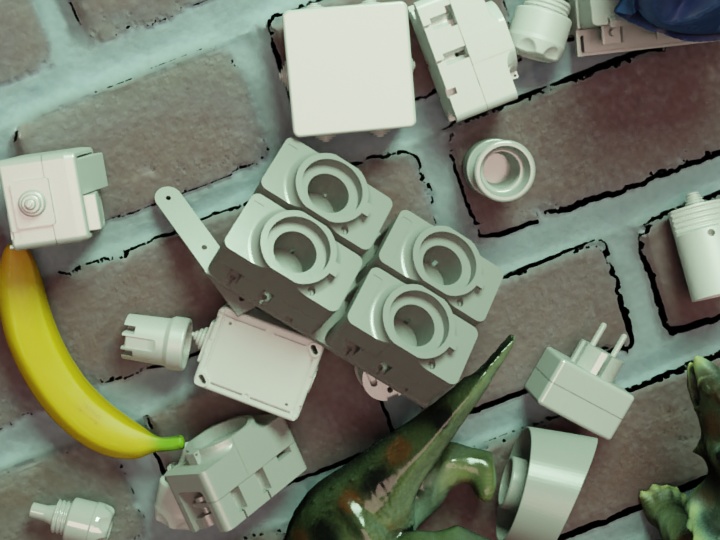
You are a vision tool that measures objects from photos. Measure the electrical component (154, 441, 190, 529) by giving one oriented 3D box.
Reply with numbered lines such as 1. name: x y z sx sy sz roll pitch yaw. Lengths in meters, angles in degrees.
1. electrical component: -0.131 0.163 0.819 0.043 0.043 0.062 11 97 -6

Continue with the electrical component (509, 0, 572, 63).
1. electrical component: 0.135 -0.186 0.787 0.043 0.043 0.062 16 95 -7

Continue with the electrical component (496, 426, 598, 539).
1. electrical component: 0.141 0.168 0.817 0.064 0.099 0.099 15 97 -1

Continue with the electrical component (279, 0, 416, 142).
1. electrical component: -0.009 -0.144 0.779 0.100 0.048 0.099 -6 99 -4

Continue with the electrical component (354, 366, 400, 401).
1. electrical component: 0.017 0.077 0.816 0.040 0.046 0.040 -1 99 -4

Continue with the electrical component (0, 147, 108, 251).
1. electrical component: -0.212 -0.051 0.753 0.061 0.096 0.061 -8 100 -4

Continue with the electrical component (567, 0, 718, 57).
1. electrical component: 0.218 -0.202 0.781 0.121 0.063 0.078 -7 99 -3

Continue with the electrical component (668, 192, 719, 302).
1. electrical component: 0.264 -0.020 0.821 0.043 0.043 0.081 -13 81 -3

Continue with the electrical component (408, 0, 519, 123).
1. electrical component: 0.078 -0.160 0.783 0.056 0.050 0.089 -22 100 -1

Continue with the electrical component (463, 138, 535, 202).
1. electrical component: 0.102 -0.075 0.795 0.045 0.055 0.045 -1 99 -5

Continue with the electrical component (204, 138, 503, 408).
1. electrical component: 0.000 0.000 0.768 0.186 0.060 0.105 32 59 -7

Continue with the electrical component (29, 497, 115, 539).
1. electrical component: -0.221 0.190 0.821 0.061 0.035 0.035 15 97 -4

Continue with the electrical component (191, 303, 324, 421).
1. electrical component: -0.079 0.063 0.802 0.096 0.061 0.061 21 95 0

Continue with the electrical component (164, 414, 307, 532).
1. electrical component: -0.093 0.144 0.794 0.050 0.089 0.055 -13 103 43

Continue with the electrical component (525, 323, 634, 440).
1. electrical component: 0.178 0.078 0.829 0.066 0.047 0.076 28 95 -8

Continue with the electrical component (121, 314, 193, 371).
1. electrical component: -0.152 0.053 0.803 0.046 0.040 0.040 8 98 0
